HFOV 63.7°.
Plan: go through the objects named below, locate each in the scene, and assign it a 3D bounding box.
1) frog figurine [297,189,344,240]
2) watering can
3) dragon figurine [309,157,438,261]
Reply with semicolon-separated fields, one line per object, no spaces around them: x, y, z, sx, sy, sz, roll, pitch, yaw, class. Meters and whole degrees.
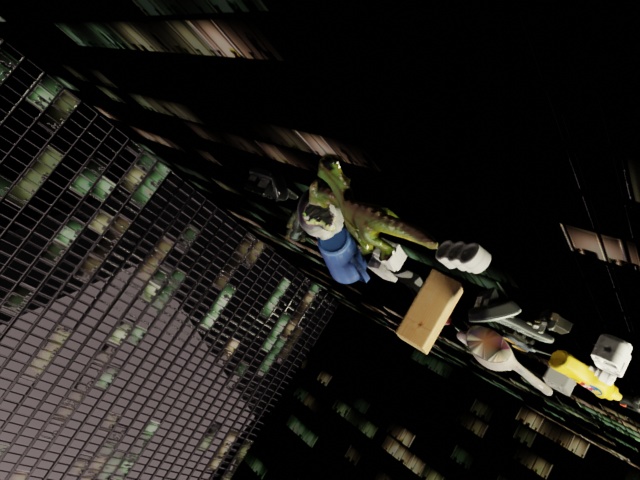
0.004;-0.069;1.374;0.159;0.122;0.138;43;-158;-82;frog figurine
0.608;0.393;1.718;0.351;0.105;0.220;29;169;32;watering can
0.079;-0.080;1.118;0.240;0.123;0.410;45;166;-17;dragon figurine
